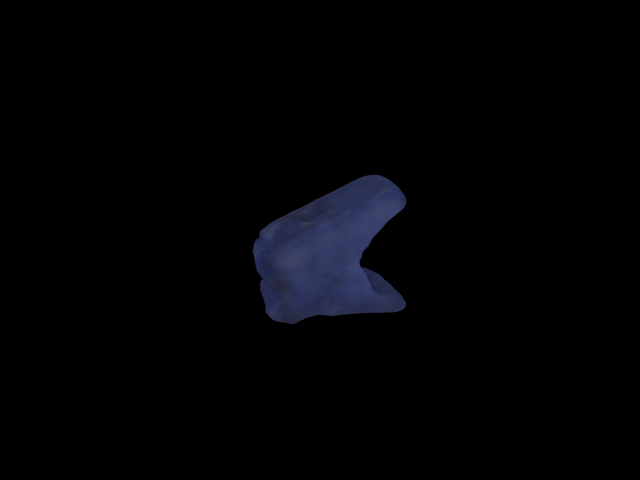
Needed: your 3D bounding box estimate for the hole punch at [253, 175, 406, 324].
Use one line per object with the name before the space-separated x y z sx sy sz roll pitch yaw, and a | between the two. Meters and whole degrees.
hole punch | 0.004 0.001 0.400 0.101 0.091 0.108 -2 11 -11
